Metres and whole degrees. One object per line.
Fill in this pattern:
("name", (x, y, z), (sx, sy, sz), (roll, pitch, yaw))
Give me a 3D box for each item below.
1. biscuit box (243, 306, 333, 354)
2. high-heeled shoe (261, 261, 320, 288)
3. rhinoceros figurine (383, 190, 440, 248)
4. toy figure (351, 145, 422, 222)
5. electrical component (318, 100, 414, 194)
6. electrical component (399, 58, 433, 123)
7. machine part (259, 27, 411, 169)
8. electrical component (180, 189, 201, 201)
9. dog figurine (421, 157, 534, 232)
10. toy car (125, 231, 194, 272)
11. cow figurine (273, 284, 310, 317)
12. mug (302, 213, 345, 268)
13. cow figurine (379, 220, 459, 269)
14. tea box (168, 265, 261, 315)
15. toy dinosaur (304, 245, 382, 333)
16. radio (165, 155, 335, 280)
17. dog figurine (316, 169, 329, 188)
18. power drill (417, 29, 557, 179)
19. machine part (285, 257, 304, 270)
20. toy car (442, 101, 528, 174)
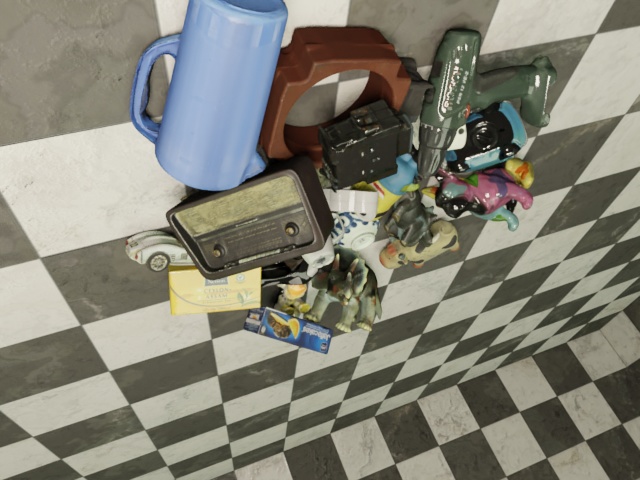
("biscuit box", (-0.064, 0.194, 1.164), (0.202, 0.059, 0.063), (25, 166, -37))
("high-heeled shoe", (-0.103, 0.048, 1.113), (0.249, 0.086, 0.145), (-40, 129, 5))
("rhinoceros figurine", (0.196, -0.046, 1.152), (0.112, 0.073, 0.190), (-42, 136, -8))
("toy figure", (0.130, -0.104, 1.022), (0.089, 0.082, 0.180), (11, 131, -44))
("electrical component", (0.068, -0.136, 0.781), (0.134, 0.058, 0.114), (-22, 152, -5))
("electrical component", (0.123, -0.218, 0.847), (0.048, 0.075, 0.119), (-9, 149, -27))
("machine part", (0.013, -0.201, 0.780), (0.201, 0.087, 0.200), (-11, 147, -25))
("electrical component", (-0.202, -0.050, 0.903), (0.078, 0.045, 0.102), (-36, 167, -45))
("dog figurine", (0.333, -0.115, 1.141), (0.219, 0.191, 0.108), (16, 145, -1))
("toy car", (-0.236, 0.016, 0.941), (0.201, 0.074, 0.056), (2, 113, -37))
("cow figurine", (-0.071, 0.144, 1.264), (0.068, 0.098, 0.167), (-3, 124, -25))
("mug", (-0.002, -0.003, 1.054), (0.110, 0.107, 0.080), (-17, 150, -9))
("cow figurine", (0.233, 0.015, 1.277), (0.195, 0.085, 0.127), (-24, 156, 3))
("tea box", (-0.200, 0.080, 1.020), (0.170, 0.068, 0.098), (-5, 117, -14))
("toy dinosaur", (0.080, 0.112, 1.277), (0.404, 0.131, 0.192), (9, 99, -66))
("radio", (-0.100, -0.028, 0.798), (0.230, 0.073, 0.131), (-15, 111, 25))
("dog figurine", (-0.053, -0.074, 0.937), (0.190, 0.121, 0.172), (-44, -168, -9))
("power drill", (0.259, -0.213, 0.857), (0.207, 0.086, 0.231), (-3, 115, -7))
("machine part", (-0.099, 0.019, 1.038), (0.138, 0.084, 0.039), (24, 100, -36))
("toy car", (0.302, -0.181, 1.010), (0.162, 0.109, 0.103), (-26, 169, 19))
